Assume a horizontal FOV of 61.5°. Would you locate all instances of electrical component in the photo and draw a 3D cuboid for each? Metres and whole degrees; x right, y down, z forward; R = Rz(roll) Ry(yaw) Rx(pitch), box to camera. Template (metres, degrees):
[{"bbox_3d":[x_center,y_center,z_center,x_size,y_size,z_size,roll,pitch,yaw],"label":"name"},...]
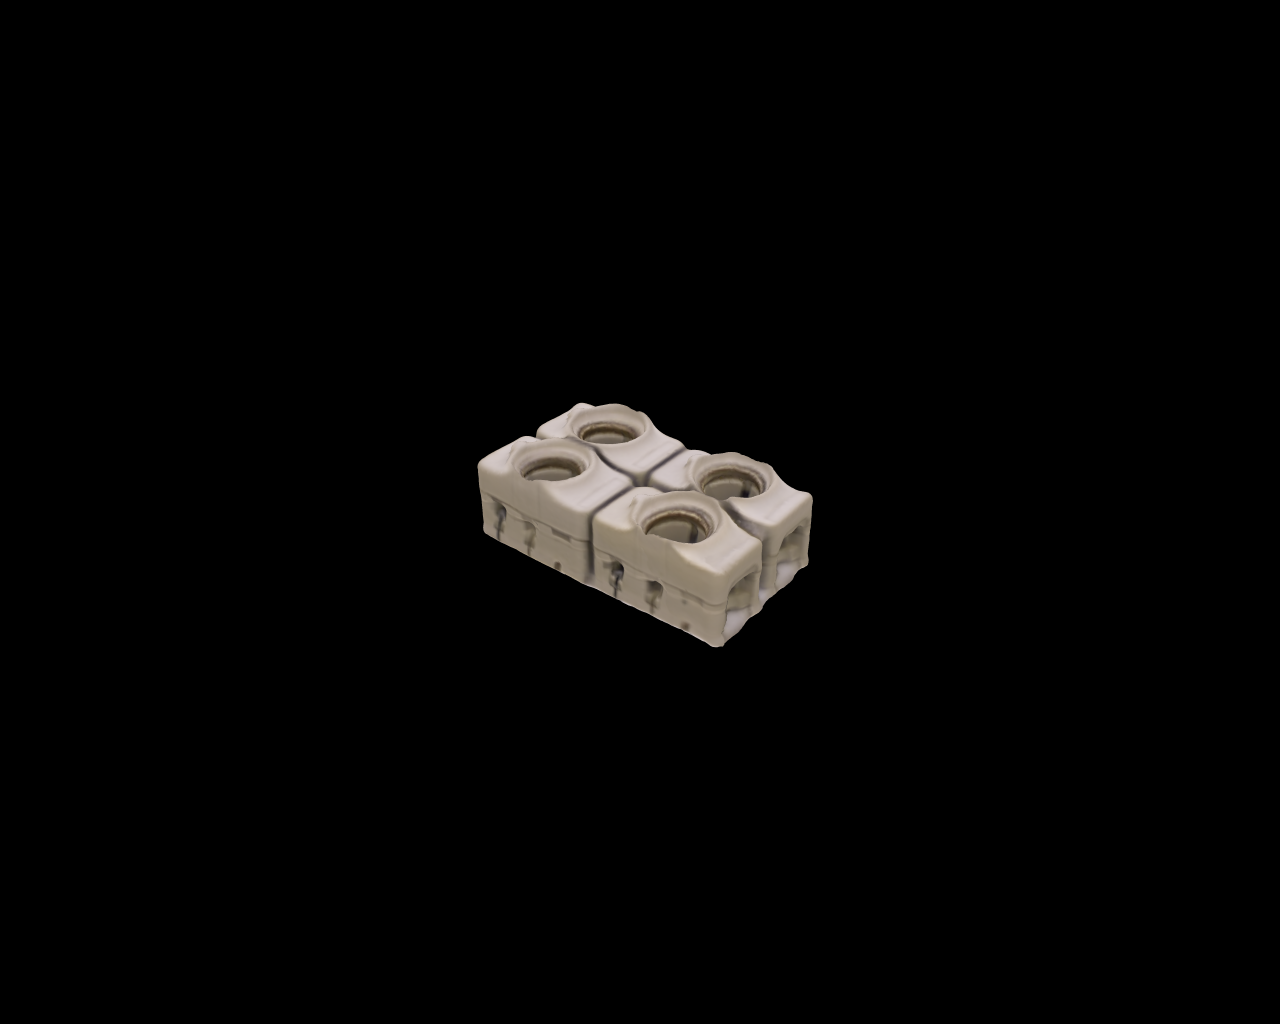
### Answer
[{"bbox_3d":[0.001,-0.003,0.650,0.186,0.060,0.106,24,41,31],"label":"electrical component"}]
